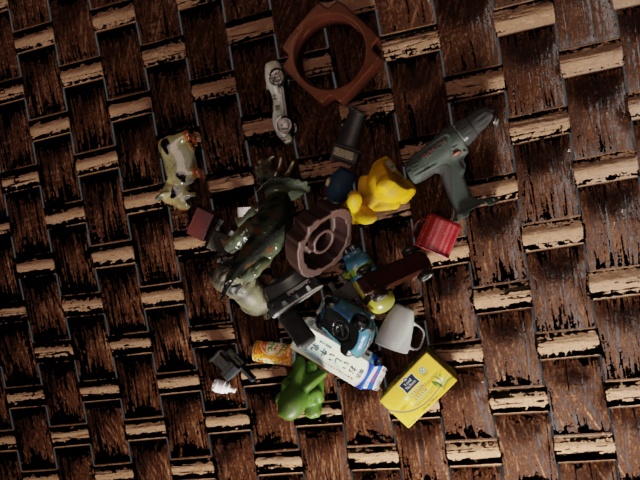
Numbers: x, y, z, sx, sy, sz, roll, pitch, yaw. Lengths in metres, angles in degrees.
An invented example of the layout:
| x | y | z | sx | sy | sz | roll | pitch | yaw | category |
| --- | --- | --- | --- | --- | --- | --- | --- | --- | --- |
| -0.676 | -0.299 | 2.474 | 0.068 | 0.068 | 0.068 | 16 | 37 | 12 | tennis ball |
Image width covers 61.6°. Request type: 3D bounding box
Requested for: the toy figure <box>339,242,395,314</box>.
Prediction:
| x | y | z | sx | sy | sz | roll | pitch | yaw | category |
| --- | --- | --- | --- | --- | --- | --- | --- | --- | --- |
| 0.108 | 0.093 | 1.281 | 0.082 | 0.089 | 0.180 | -31 | 89 | 22 | toy figure |

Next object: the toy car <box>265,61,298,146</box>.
| x | y | z | sx | sy | sz | roll | pitch | yaw | category |
| --- | --- | --- | --- | --- | --- | --- | --- | --- | --- |
| -0.095 | -0.330 | 1.304 | 0.056 | 0.073 | 0.201 | -8 | 92 | 10 | toy car |

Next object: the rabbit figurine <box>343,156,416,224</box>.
| x | y | z | sx | sy | sz | roll | pitch | yaw | category |
| --- | --- | --- | --- | --- | --- | --- | --- | --- | --- |
| 0.119 | -0.090 | 1.248 | 0.173 | 0.162 | 0.122 | -37 | 98 | 30 | rabbit figurine |

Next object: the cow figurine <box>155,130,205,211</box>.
| x | y | z | sx | sy | sz | roll | pitch | yaw | category |
| --- | --- | --- | --- | --- | --- | --- | --- | --- | --- |
| -0.365 | -0.171 | 1.375 | 0.127 | 0.085 | 0.194 | -11 | 94 | 8 | cow figurine |

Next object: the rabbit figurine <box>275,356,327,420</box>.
| x | y | z | sx | sy | sz | roll | pitch | yaw | category |
| --- | --- | --- | --- | --- | --- | --- | --- | --- | --- |
| -0.041 | 0.368 | 1.294 | 0.121 | 0.170 | 0.159 | 27 | 100 | 9 | rabbit figurine |

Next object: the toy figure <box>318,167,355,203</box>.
| x | y | z | sx | sy | sz | roll | pitch | yaw | category |
| --- | --- | --- | --- | --- | --- | --- | --- | --- | --- |
| 0.032 | -0.101 | 1.302 | 0.064 | 0.058 | 0.154 | 34 | 105 | 15 | toy figure |

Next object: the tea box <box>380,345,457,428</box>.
| x | y | z | sx | sy | sz | roll | pitch | yaw | category |
| --- | --- | --- | --- | --- | --- | --- | --- | --- | --- |
| 0.234 | 0.348 | 1.281 | 0.098 | 0.068 | 0.169 | 41 | 103 | 7 | tea box |

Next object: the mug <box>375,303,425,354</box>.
| x | y | z | sx | sy | sz | roll | pitch | yaw | category |
| --- | --- | --- | --- | --- | --- | --- | --- | --- | --- |
| 0.196 | 0.210 | 1.275 | 0.110 | 0.080 | 0.107 | 16 | 89 | 16 | mug |

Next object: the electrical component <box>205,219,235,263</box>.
| x | y | z | sx | sy | sz | roll | pitch | yaw | category |
| --- | --- | --- | --- | --- | --- | --- | --- | --- | --- |
| -0.247 | 0.006 | 1.370 | 0.078 | 0.045 | 0.102 | 28 | 98 | -31 | electrical component |

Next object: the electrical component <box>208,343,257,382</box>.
| x | y | z | sx | sy | sz | roll | pitch | yaw | category |
| --- | --- | --- | --- | --- | --- | --- | --- | --- | --- |
| -0.221 | 0.327 | 1.384 | 0.119 | 0.075 | 0.048 | 45 | 101 | 4 | electrical component |

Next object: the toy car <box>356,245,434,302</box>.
| x | y | z | sx | sy | sz | roll | pitch | yaw | category |
| --- | --- | --- | --- | --- | --- | --- | --- | --- | --- |
| 0.170 | 0.078 | 1.235 | 0.202 | 0.053 | 0.089 | -22 | 69 | -27 | toy car |

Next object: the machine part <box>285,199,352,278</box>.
| x | y | z | sx | sy | sz | roll | pitch | yaw | category |
| --- | --- | --- | --- | --- | --- | --- | --- | --- | --- |
| -0.002 | -0.004 | 1.207 | 0.056 | 0.179 | 0.179 | 35 | 102 | 36 | machine part |

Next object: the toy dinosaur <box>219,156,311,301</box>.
| x | y | z | sx | sy | sz | roll | pitch | yaw | category |
| --- | --- | --- | --- | --- | --- | --- | --- | --- | --- |
| -0.118 | -0.037 | 1.222 | 0.131 | 0.405 | 0.192 | 33 | 124 | -21 | toy dinosaur |

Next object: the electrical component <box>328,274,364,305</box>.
| x | y | z | sx | sy | sz | roll | pitch | yaw | category |
| --- | --- | --- | --- | --- | --- | --- | --- | --- | --- |
| 0.064 | 0.133 | 1.328 | 0.063 | 0.021 | 0.094 | -37 | 87 | 13 | electrical component |

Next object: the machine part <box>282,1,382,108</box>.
| x | y | z | sx | sy | sz | roll | pitch | yaw | category |
| --- | --- | --- | --- | --- | --- | --- | --- | --- | --- |
| 0.030 | -0.431 | 1.262 | 0.201 | 0.087 | 0.201 | 44 | 104 | 7 | machine part |

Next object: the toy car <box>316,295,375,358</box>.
| x | y | z | sx | sy | sz | roll | pitch | yaw | category |
| --- | --- | --- | --- | --- | --- | --- | --- | --- | --- |
| 0.072 | 0.196 | 1.275 | 0.162 | 0.103 | 0.109 | 36 | 119 | 31 | toy car |

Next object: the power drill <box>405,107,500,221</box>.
| x | y | z | sx | sy | sz | roll | pitch | yaw | category |
| --- | --- | --- | --- | --- | --- | --- | --- | --- | --- |
| 0.327 | -0.160 | 1.217 | 0.232 | 0.086 | 0.207 | -29 | 91 | 15 | power drill |

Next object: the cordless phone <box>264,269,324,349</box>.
| x | y | z | sx | sy | sz | roll | pitch | yaw | category |
| --- | --- | --- | --- | --- | --- | --- | --- | --- | --- |
| -0.038 | 0.161 | 1.263 | 0.146 | 0.088 | 0.184 | -31 | 44 | -11 | cordless phone |

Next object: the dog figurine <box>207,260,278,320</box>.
| x | y | z | sx | sy | sz | roll | pitch | yaw | category |
| --- | --- | --- | --- | --- | --- | --- | --- | --- | --- |
| -0.184 | 0.129 | 1.300 | 0.121 | 0.190 | 0.172 | -40 | 86 | 13 | dog figurine |

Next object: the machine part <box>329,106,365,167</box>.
| x | y | z | sx | sy | sz | roll | pitch | yaw | category |
| --- | --- | --- | --- | --- | --- | --- | --- | --- | --- |
| 0.072 | -0.250 | 1.292 | 0.084 | 0.039 | 0.138 | 18 | 100 | 20 | machine part |
